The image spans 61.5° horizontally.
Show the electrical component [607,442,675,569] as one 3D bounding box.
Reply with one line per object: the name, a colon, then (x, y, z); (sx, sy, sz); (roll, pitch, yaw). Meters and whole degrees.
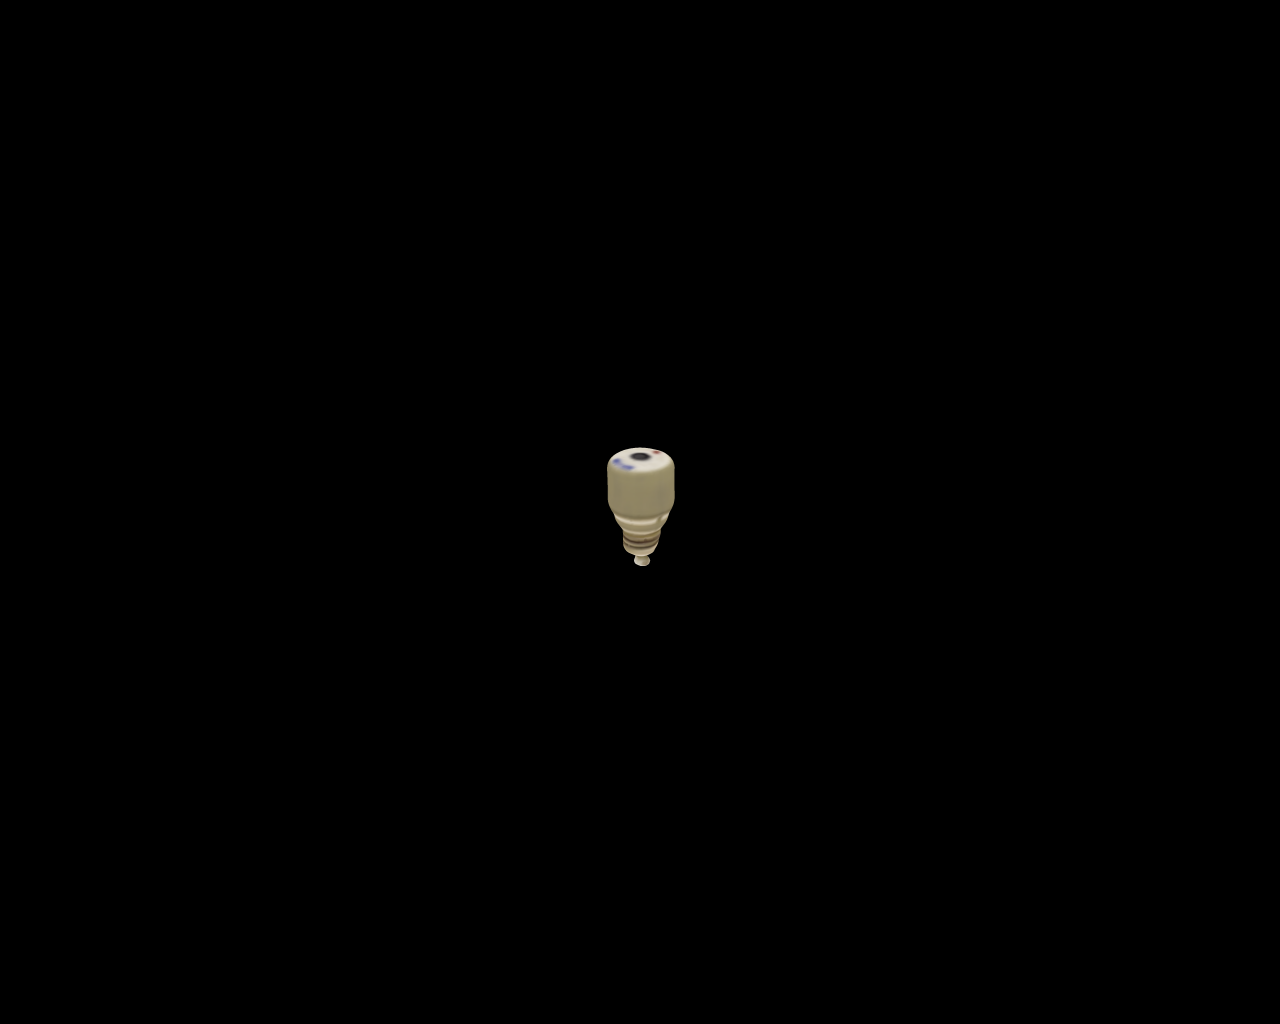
electrical component: (0.001, -0.003, 0.650); (0.040, 0.078, 0.040); (0, 26, 0)
